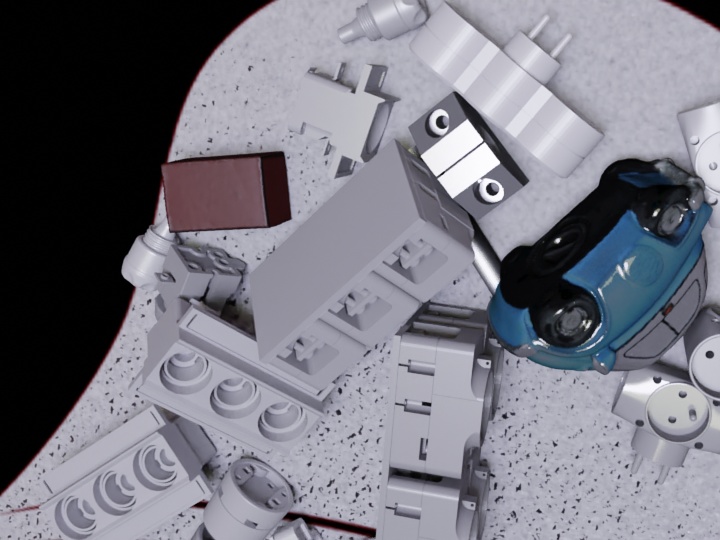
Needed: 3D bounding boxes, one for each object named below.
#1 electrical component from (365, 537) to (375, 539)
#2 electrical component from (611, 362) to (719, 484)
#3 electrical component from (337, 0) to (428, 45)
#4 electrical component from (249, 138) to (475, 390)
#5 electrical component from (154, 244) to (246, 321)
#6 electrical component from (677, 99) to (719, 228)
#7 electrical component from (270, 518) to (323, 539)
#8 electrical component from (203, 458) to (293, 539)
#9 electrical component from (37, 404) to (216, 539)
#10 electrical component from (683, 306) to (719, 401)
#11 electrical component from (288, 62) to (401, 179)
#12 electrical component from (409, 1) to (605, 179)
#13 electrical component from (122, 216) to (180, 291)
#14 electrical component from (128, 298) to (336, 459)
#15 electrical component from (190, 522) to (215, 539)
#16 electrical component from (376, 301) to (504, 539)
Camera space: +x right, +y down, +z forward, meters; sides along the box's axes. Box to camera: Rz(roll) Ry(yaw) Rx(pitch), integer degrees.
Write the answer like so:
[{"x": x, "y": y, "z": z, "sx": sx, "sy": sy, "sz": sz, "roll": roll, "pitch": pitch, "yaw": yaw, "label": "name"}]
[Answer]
[{"x": 0.009, "y": 0.228, "z": 0.794, "sx": 0.066, "sy": 0.055, "sz": 0.048, "roll": 42, "pitch": 107, "yaw": 4, "label": "electrical component"}, {"x": 0.207, "y": 0.106, "z": 0.725, "sx": 0.077, "sy": 0.044, "sz": 0.079, "roll": 20, "pitch": 104, "yaw": 10, "label": "electrical component"}, {"x": 0.014, "y": -0.171, "z": 0.730, "sx": 0.061, "sy": 0.035, "sz": 0.035, "roll": -22, "pitch": 94, "yaw": 20, "label": "electrical component"}, {"x": 0.000, "y": 0.000, "z": 0.726, "sx": 0.062, "sy": 0.089, "sz": 0.150, "roll": 33, "pitch": 117, "yaw": -33, "label": "electrical component"}, {"x": -0.122, "y": 0.016, "z": 0.791, "sx": 0.048, "sy": 0.066, "sz": 0.055, "roll": 49, "pitch": 123, "yaw": 42, "label": "electrical component"}, {"x": 0.251, "y": -0.075, "z": 0.680, "sx": 0.079, "sy": 0.044, "sz": 0.077, "roll": -17, "pitch": 95, "yaw": 17, "label": "electrical component"}, {"x": -0.052, "y": 0.235, "z": 0.811, "sx": 0.057, "sy": 0.058, "sz": 0.078, "roll": -29, "pitch": 92, "yaw": 15, "label": "electrical component"}, {"x": -0.086, "y": 0.178, "z": 0.811, "sx": 0.055, "sy": 0.055, "sz": 0.047, "roll": 37, "pitch": 111, "yaw": 6, "label": "electrical component"}, {"x": -0.175, "y": 0.161, "z": 0.826, "sx": 0.121, "sy": 0.063, "sz": 0.078, "roll": -33, "pitch": 91, "yaw": 18, "label": "electrical component"}, {"x": 0.248, "y": 0.061, "z": 0.689, "sx": 0.079, "sy": 0.077, "sz": 0.044, "roll": 28, "pitch": 106, "yaw": 8, "label": "electrical component"}, {"x": -0.013, "y": -0.107, "z": 0.746, "sx": 0.064, "sy": 0.042, "sz": 0.081, "roll": 23, "pitch": 104, "yaw": 13, "label": "electrical component"}, {"x": 0.107, "y": -0.131, "z": 0.703, "sx": 0.138, "sy": 0.052, "sz": 0.073, "roll": 41, "pitch": 107, "yaw": 4, "label": "electrical component"}, {"x": -0.151, "y": -0.017, "z": 0.802, "sx": 0.035, "sy": 0.035, "sz": 0.061, "roll": 33, "pitch": 105, "yaw": 7, "label": "electrical component"}, {"x": -0.091, "y": 0.074, "z": 0.764, "sx": 0.121, "sy": 0.063, "sz": 0.078, "roll": 31, "pitch": 110, "yaw": -26, "label": "electrical component"}, {"x": -0.127, "y": 0.232, "z": 0.839, "sx": 0.044, "sy": 0.044, "sz": 0.065, "roll": 45, "pitch": 112, "yaw": 3, "label": "electrical component"}, {"x": 0.056, "y": 0.126, "z": 0.737, "sx": 0.060, "sy": 0.105, "sz": 0.186, "roll": 7, "pitch": 102, "yaw": 13, "label": "electrical component"}]
